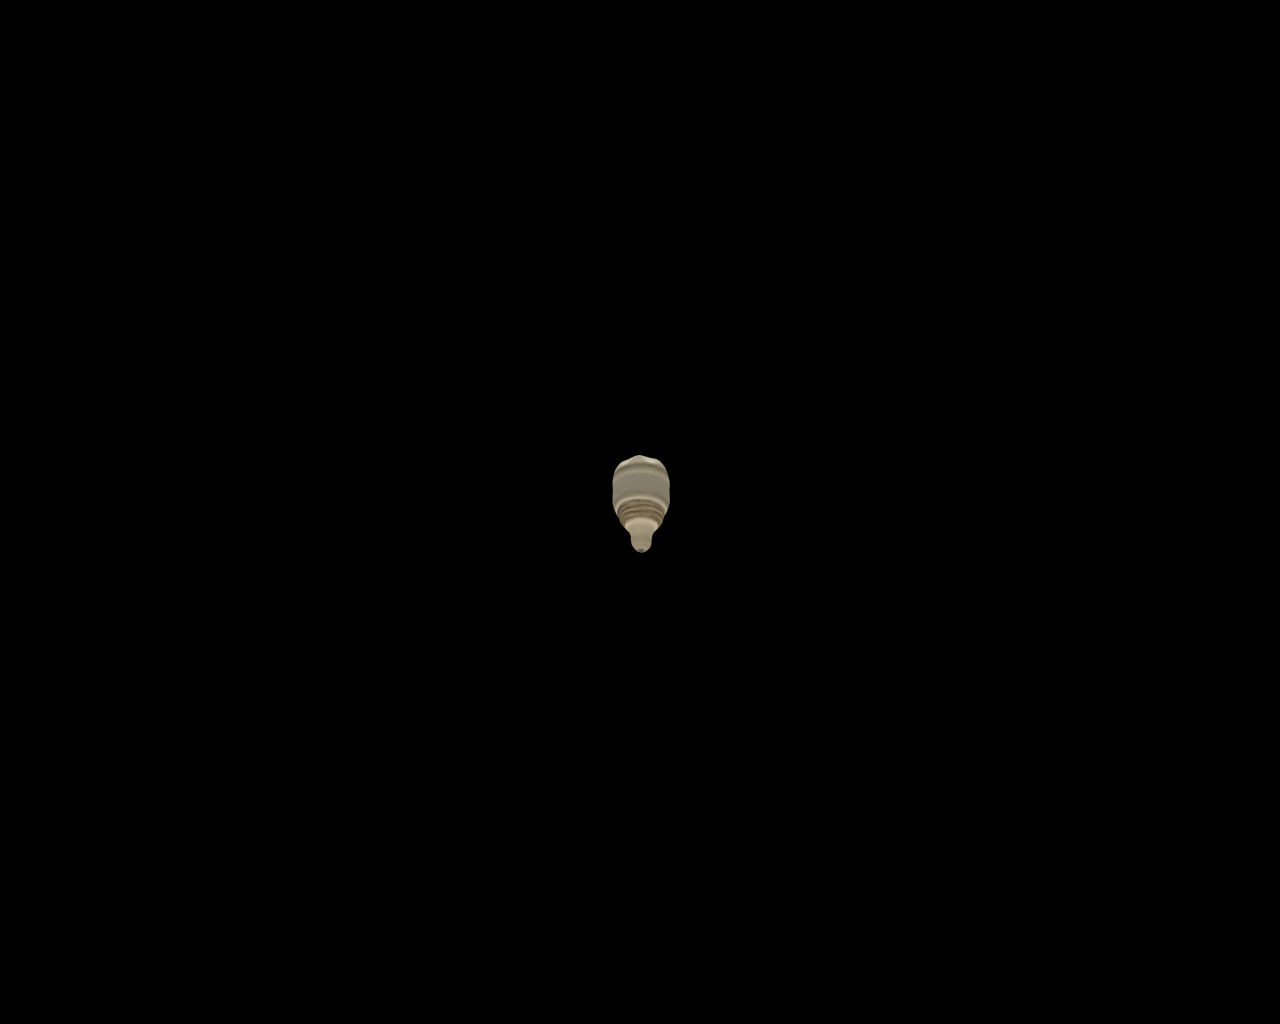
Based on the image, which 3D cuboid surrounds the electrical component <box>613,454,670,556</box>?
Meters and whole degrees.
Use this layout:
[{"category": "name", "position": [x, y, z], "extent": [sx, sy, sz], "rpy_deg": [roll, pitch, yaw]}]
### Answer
[{"category": "electrical component", "position": [0.001, -0.003, 0.650], "extent": [0.035, 0.061, 0.035], "rpy_deg": [0, -32, 0]}]
